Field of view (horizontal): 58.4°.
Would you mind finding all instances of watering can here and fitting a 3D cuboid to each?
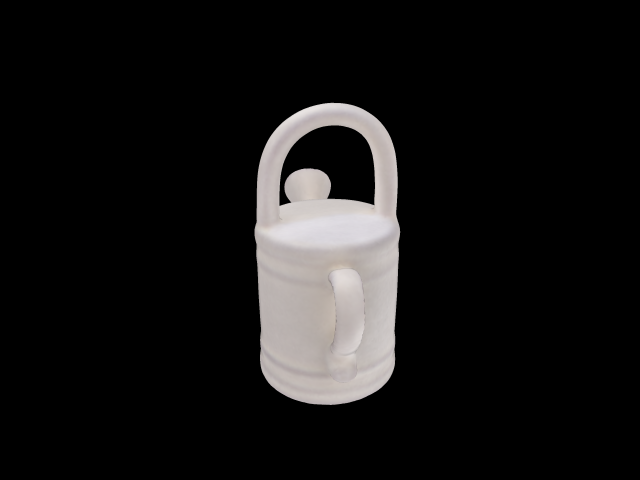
[{"bbox_3d":[0.001,0.002,0.400,0.101,0.194,0.172,-14,26,-29],"label":"watering can"}]
